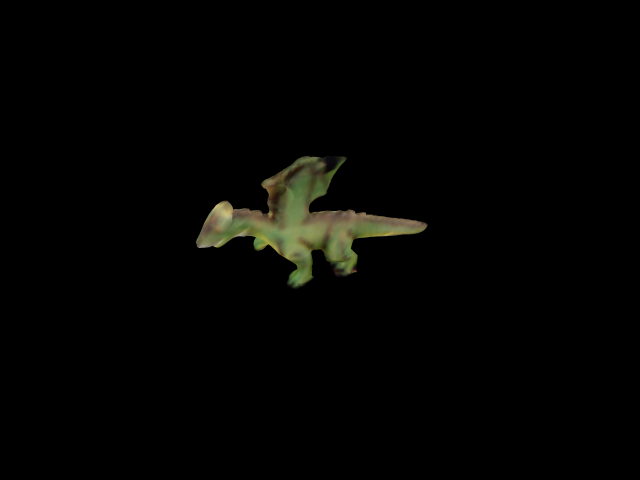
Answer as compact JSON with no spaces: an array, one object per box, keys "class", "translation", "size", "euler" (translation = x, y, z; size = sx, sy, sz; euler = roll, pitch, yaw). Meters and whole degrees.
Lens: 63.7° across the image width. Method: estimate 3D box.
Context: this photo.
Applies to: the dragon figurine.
[{"class":"dragon figurine","translation":[0.003,-0.043,0.850],"size":[0.411,0.125,0.237],"euler":[-16,-34,-11]}]
